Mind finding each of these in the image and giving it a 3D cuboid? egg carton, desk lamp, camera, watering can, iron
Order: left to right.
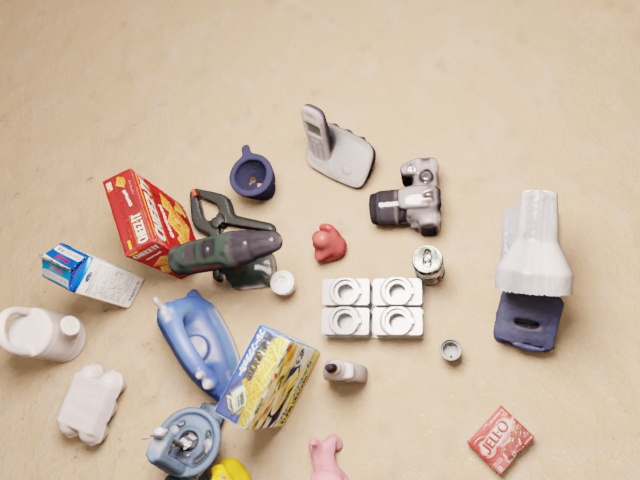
[{"bbox_3d":[-0.560,0.183,1.142,0.173,0.194,0.101,-31,70,3],"label":"watering can"},{"bbox_3d":[-0.454,0.326,1.143,0.107,0.069,0.150,14,78,16],"label":"egg carton"},{"bbox_3d":[-0.232,0.213,1.085,0.118,0.142,0.258,-36,70,1],"label":"iron"},{"bbox_3d":[0.163,-0.083,1.101,0.136,0.101,0.143,-4,74,12],"label":"camera"},{"bbox_3d":[0.357,0.011,0.969,0.117,0.214,0.203,3,75,14],"label":"desk lamp"}]

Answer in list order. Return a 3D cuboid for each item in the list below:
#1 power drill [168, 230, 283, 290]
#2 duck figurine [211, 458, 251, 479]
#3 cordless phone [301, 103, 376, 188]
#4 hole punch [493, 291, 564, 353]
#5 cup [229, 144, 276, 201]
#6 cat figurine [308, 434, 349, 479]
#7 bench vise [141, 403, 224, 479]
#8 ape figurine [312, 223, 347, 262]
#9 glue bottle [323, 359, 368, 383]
[{"bbox_3d":[-0.155,0.036,1.083,0.229,0.209,0.075,-8,73,11],"label":"power drill"},{"bbox_3d":[-0.170,0.451,1.033,0.077,0.086,0.104,-18,71,8],"label":"duck figurine"},{"bbox_3d":[0.031,-0.188,1.116,0.147,0.185,0.094,26,82,19],"label":"cordless phone"},{"bbox_3d":[0.362,0.140,0.996,0.108,0.091,0.101,11,77,16],"label":"hole punch"},{"bbox_3d":[-0.132,-0.131,1.185,0.091,0.095,0.117,-18,71,8],"label":"cup"},{"bbox_3d":[0.007,0.405,0.988,0.067,0.118,0.128,-17,71,8],"label":"cat figurine"},{"bbox_3d":[-0.240,0.390,0.995,0.121,0.220,0.207,-3,74,12],"label":"bench vise"},{"bbox_3d":[0.010,0.004,1.116,0.076,0.092,0.078,28,82,19],"label":"ape figurine"},{"bbox_3d":[0.035,0.229,1.003,0.078,0.173,0.037,0,74,13],"label":"glue bottle"}]
